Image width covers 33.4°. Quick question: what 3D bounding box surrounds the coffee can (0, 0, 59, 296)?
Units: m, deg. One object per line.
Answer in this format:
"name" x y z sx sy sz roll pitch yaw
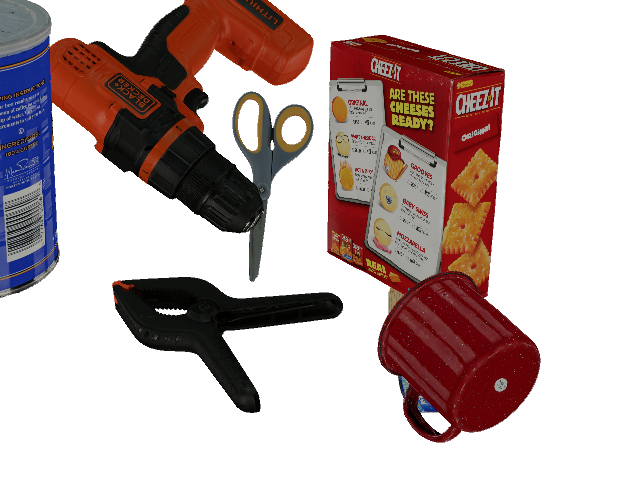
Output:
"coffee can" -0.194 -0.052 0.572 0.103 0.140 0.103 4 28 -2

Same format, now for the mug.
"mug" 0.096 0.092 0.765 0.093 0.117 0.082 9 24 -41

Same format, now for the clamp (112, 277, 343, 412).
"clamp" -0.094 0.071 0.971 0.210 0.036 0.164 19 37 29

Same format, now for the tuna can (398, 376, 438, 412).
"tuna can" 0.112 0.132 1.083 0.034 0.086 0.086 -5 -3 33

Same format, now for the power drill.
"power drill" -0.082 -0.108 0.769 0.187 0.184 0.057 -50 -1 -43

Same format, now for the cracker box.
"cracker box" 0.082 -0.064 0.965 0.071 0.214 0.164 -16 29 -34

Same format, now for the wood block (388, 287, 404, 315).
"wood block" 0.162 0.078 1.635 0.091 0.090 0.206 3 22 10

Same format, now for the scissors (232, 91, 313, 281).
"scissors" -0.045 -0.062 1.134 0.096 0.202 0.016 -9 -8 -11
